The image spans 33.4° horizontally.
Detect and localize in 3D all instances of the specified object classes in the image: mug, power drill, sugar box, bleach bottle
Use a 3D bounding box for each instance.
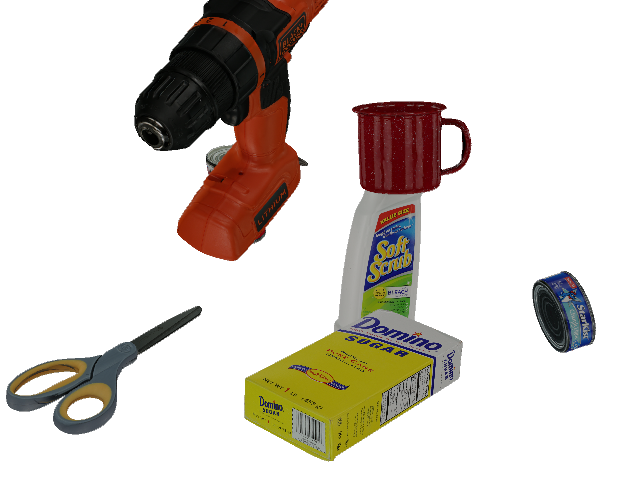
[{"bbox_3d":[0.091,-0.092,1.059,0.117,0.081,0.093,0,14,8],"label":"mug"},{"bbox_3d":[-0.056,-0.073,0.686,0.057,0.184,0.188,28,-37,14],"label":"power drill"},{"bbox_3d":[0.030,0.114,0.884,0.093,0.048,0.175,21,32,36],"label":"sugar box"},{"bbox_3d":[0.074,0.001,1.326,0.102,0.251,0.068,-3,16,-19],"label":"bleach bottle"}]

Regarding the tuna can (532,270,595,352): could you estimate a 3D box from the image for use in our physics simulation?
[{"bbox_3d":[0.266,0.079,1.170,0.033,0.086,0.086,-17,3,-9],"label":"tuna can"}]

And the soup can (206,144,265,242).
[{"bbox_3d":[-0.099,-0.054,1.247,0.068,0.102,0.068,0,28,0],"label":"soup can"}]

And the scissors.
[{"bbox_3d":[-0.160,0.108,0.893,0.201,0.016,0.096,-18,38,-34],"label":"scissors"}]
